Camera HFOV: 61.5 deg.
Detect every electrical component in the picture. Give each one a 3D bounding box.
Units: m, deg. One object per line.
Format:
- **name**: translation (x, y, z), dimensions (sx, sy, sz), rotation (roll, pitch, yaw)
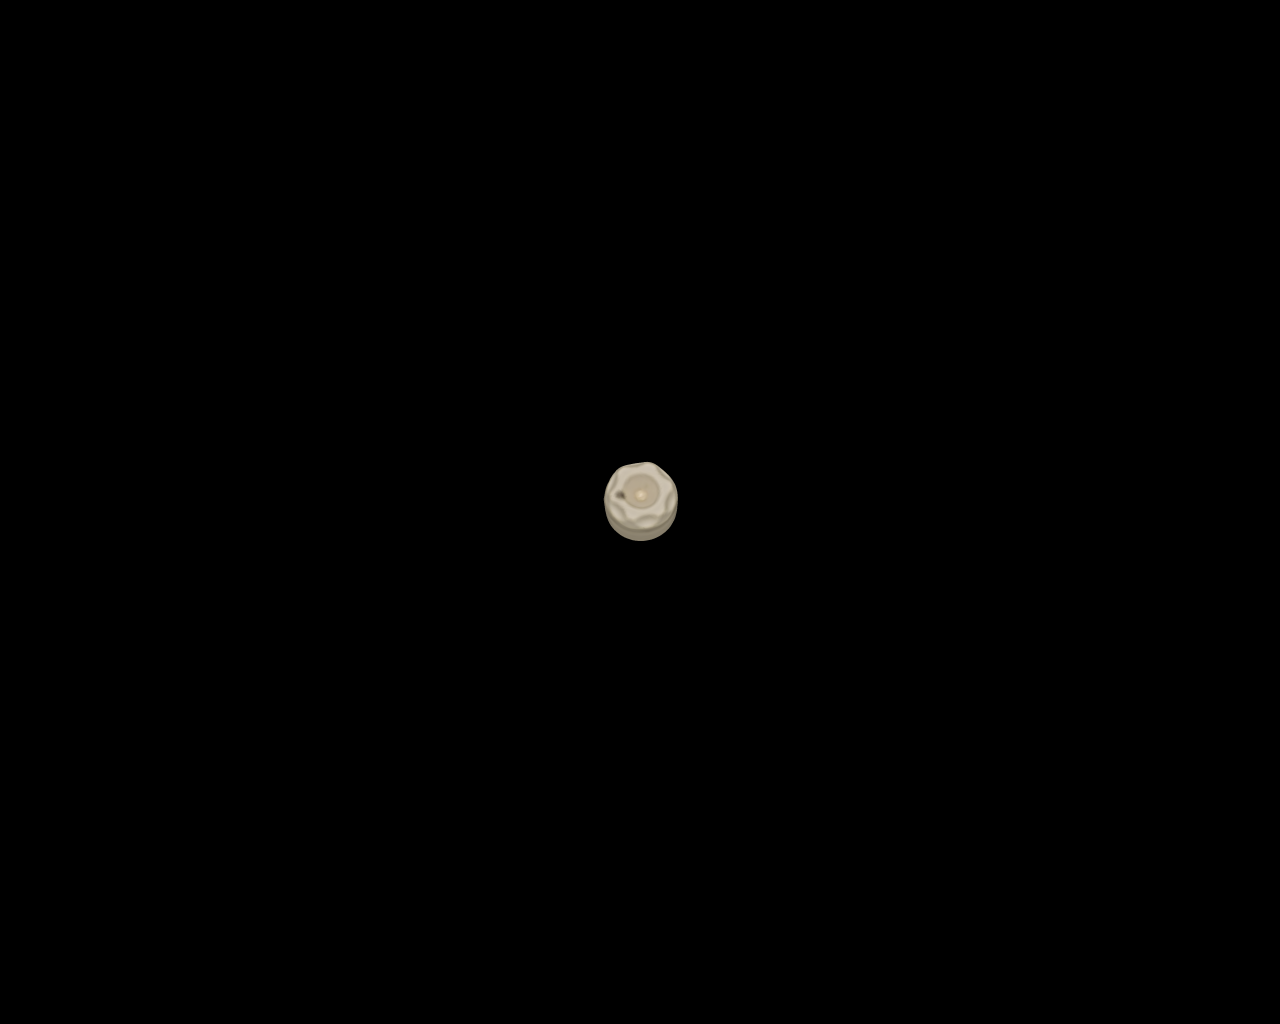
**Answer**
- **electrical component**: translation (0.001, -0.003, 0.650), dimensions (0.043, 0.043, 0.062), rotation (0, -19, 0)
